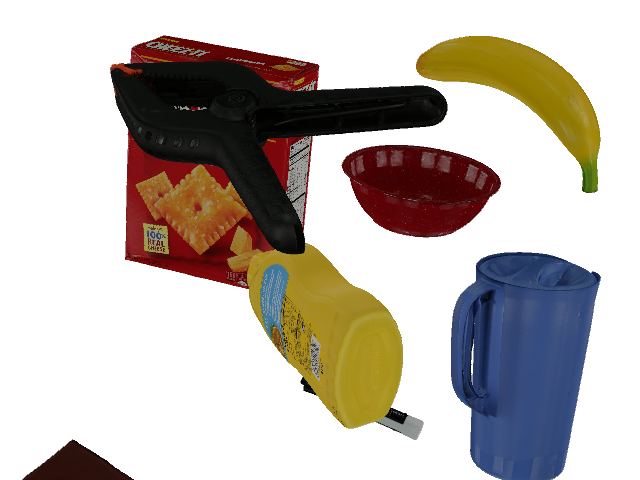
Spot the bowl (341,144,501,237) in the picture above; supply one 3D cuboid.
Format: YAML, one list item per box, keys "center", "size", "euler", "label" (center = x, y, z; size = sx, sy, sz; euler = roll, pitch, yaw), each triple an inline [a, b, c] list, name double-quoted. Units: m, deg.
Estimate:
- center: [0.100, -0.046, 1.089]
  size: [0.162, 0.055, 0.162]
  euler: [4, 24, -2]
  label: "bowl"

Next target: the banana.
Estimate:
- center: [0.144, -0.114, 0.805]
  size: [0.037, 0.070, 0.198]
  euler: [2, 32, -44]
  label: "banana"

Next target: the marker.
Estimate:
- center: [0.037, 0.153, 0.993]
  size: [0.121, 0.020, 0.020]
  euler: [22, 6, 15]
  label: "marker"

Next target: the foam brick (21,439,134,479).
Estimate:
- center: [-0.093, 0.133, 0.450]
  size: [0.078, 0.051, 0.052]
  euler: [24, 45, 31]
  label: "foam brick"

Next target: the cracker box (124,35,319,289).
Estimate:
- center: [-0.097, -0.069, 1.001]
  size: [0.164, 0.214, 0.072]
  euler: [13, 25, 17]
  label: "cracker box"

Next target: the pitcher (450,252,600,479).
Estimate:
- center: [0.221, 0.142, 1.185]
  size: [0.149, 0.243, 0.145]
  euler: [6, 16, 11]
  label: "pitcher"

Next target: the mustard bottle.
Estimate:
- center: [-0.008, 0.056, 0.821]
  size: [0.058, 0.096, 0.192]
  euler: [-14, 30, -24]
  label: "mustard bottle"

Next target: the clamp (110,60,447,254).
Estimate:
- center: [-0.039, -0.074, 0.651]
  size: [0.210, 0.036, 0.164]
  euler: [26, 46, 33]
  label: "clamp"
